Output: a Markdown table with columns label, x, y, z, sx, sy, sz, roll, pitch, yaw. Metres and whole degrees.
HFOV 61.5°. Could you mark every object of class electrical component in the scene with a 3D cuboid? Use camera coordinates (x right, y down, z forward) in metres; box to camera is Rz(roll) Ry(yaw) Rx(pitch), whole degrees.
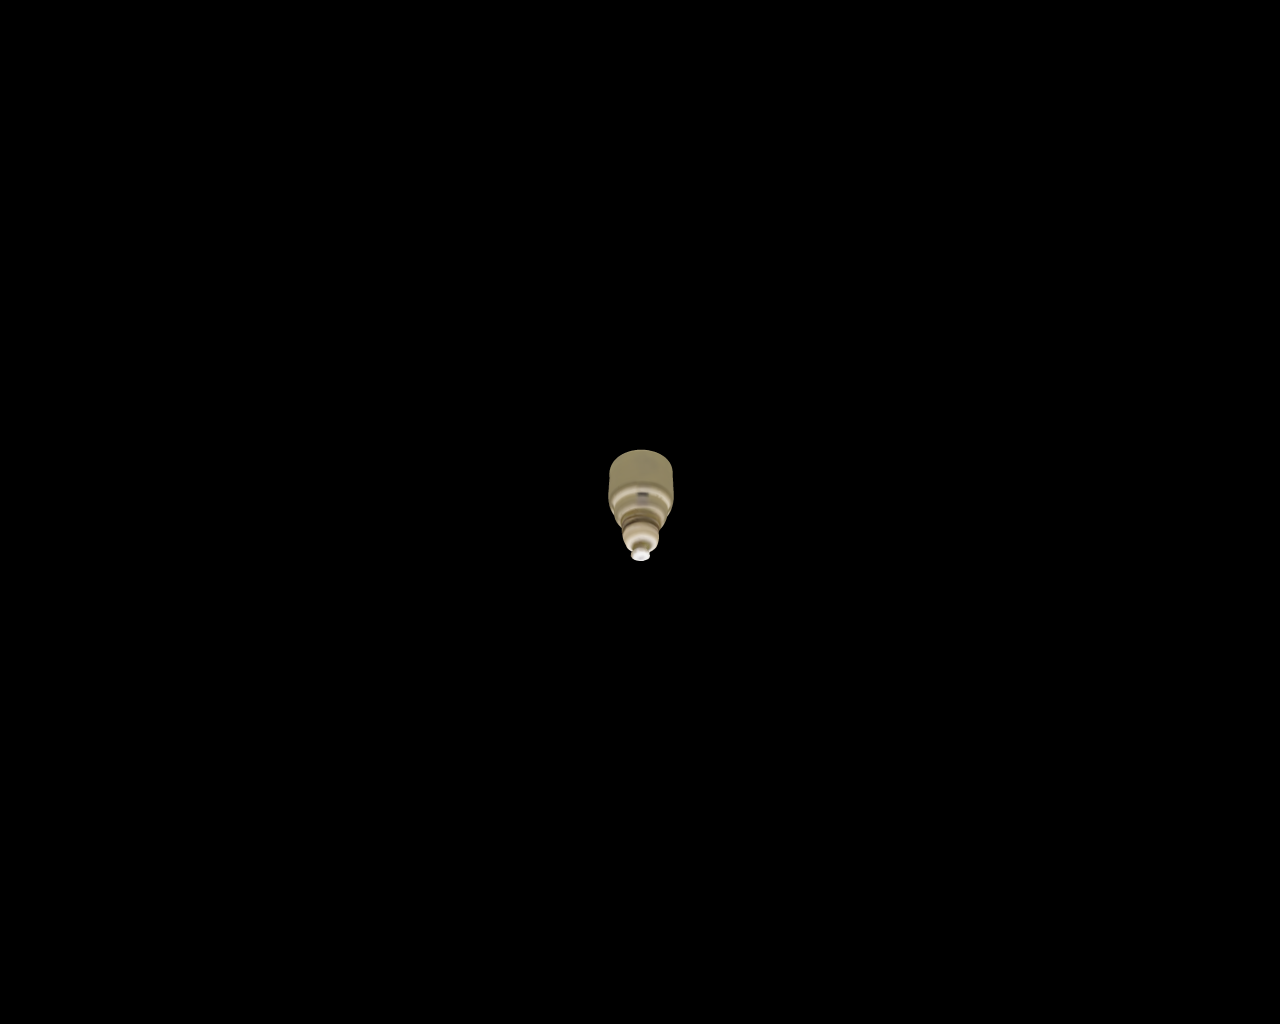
| label | x | y | z | sx | sy | sz | roll | pitch | yaw |
| --- | --- | --- | --- | --- | --- | --- | --- | --- | --- |
| electrical component | 0.001 | -0.003 | 0.650 | 0.040 | 0.078 | 0.040 | 0 | -40 | 0 |
